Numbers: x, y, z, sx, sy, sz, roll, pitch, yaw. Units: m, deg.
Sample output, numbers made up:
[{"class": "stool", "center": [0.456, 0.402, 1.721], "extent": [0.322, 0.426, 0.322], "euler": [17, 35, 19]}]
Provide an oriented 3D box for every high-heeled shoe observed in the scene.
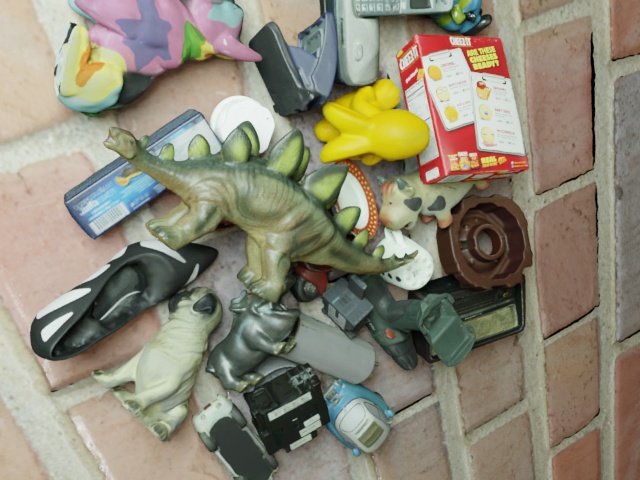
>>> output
[{"class": "high-heeled shoe", "center": [-0.237, 0.070, 0.685], "extent": [0.249, 0.145, 0.086], "euler": [-22, 116, -17]}]

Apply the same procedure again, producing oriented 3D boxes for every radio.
[{"class": "radio", "center": [0.274, 0.128, 0.998], "extent": [0.230, 0.073, 0.131], "euler": [-14, 112, -22]}]

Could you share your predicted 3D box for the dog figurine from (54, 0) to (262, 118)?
[{"class": "dog figurine", "center": [-0.185, -0.225, 0.639], "extent": [0.219, 0.109, 0.191], "euler": [8, 102, -31]}]

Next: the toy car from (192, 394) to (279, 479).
[{"class": "toy car", "center": [-0.134, 0.336, 0.877], "extent": [0.073, 0.056, 0.201], "euler": [-37, 120, -18]}]

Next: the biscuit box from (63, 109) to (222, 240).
[{"class": "biscuit box", "center": [-0.225, -0.087, 0.687], "extent": [0.203, 0.063, 0.059], "euler": [-37, 119, -11]}]

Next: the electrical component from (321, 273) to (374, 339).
[{"class": "electrical component", "center": [0.044, 0.100, 0.836], "extent": [0.048, 0.075, 0.119], "euler": [-42, 165, -19]}]

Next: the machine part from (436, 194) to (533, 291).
[{"class": "machine part", "center": [0.286, 0.006, 0.937], "extent": [0.179, 0.056, 0.179], "euler": [4, 77, -19]}]

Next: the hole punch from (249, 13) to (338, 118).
[{"class": "hole punch", "center": [-0.024, -0.228, 0.706], "extent": [0.092, 0.142, 0.115], "euler": [-26, 105, -21]}]

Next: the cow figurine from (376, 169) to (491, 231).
[{"class": "cow figurine", "center": [0.175, -0.085, 0.873], "extent": [0.195, 0.086, 0.127], "euler": [-41, 117, -13]}]

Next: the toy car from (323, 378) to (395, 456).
[{"class": "toy car", "center": [0.071, 0.314, 0.943], "extent": [0.109, 0.103, 0.161], "euler": [-46, 122, -7]}]

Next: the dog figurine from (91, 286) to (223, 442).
[{"class": "dog figurine", "center": [-0.199, 0.176, 0.776], "extent": [0.190, 0.121, 0.172], "euler": [-45, 156, -26]}]

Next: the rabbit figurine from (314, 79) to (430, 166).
[{"class": "rabbit figurine", "center": [0.074, -0.159, 0.749], "extent": [0.162, 0.173, 0.121], "euler": [-6, 113, -29]}]

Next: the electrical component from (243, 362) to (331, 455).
[{"class": "electrical component", "center": [-0.048, 0.269, 0.839], "extent": [0.115, 0.058, 0.134], "euler": [-22, 129, -16]}]

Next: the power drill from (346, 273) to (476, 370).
[{"class": "power drill", "center": [0.149, 0.140, 0.866], "extent": [0.086, 0.207, 0.231], "euler": [-40, 108, -17]}]

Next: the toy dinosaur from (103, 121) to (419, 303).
[{"class": "toy dinosaur", "center": [-0.045, -0.025, 0.674], "extent": [0.471, 0.105, 0.198], "euler": [31, 89, -39]}]

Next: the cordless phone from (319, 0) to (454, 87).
[{"class": "cordless phone", "center": [0.094, -0.291, 0.739], "extent": [0.184, 0.089, 0.146], "euler": [-7, 110, -9]}]

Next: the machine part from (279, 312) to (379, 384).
[{"class": "machine part", "center": [0.007, 0.176, 0.880], "extent": [0.243, 0.079, 0.079], "euler": [29, 92, -29]}]

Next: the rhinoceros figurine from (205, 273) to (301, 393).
[{"class": "rhinoceros figurine", "center": [-0.092, 0.130, 0.783], "extent": [0.190, 0.112, 0.073], "euler": [-55, 162, 8]}]

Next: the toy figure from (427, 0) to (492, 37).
[{"class": "toy figure", "center": [0.174, -0.364, 0.784], "extent": [0.180, 0.082, 0.089], "euler": [34, 88, -33]}]

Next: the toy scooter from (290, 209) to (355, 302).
[{"class": "toy scooter", "center": [-0.002, -0.002, 0.819], "extent": [0.135, 0.075, 0.183], "euler": [-27, 119, -17]}]
